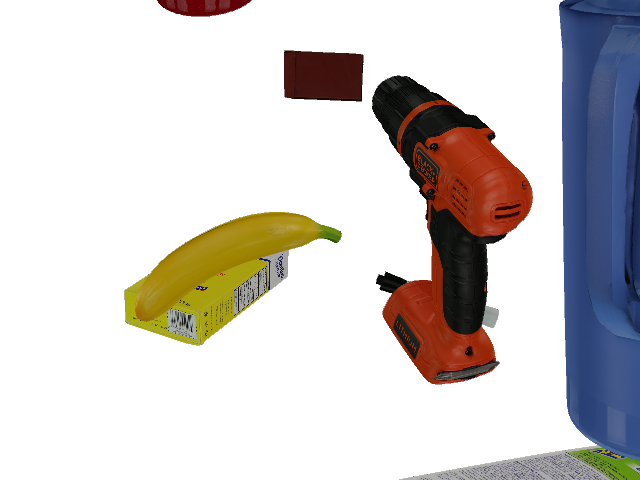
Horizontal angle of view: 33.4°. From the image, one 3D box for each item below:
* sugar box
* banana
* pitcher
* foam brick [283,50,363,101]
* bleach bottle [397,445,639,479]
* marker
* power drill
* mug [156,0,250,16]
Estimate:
[{"bbox_3d":[-0.115,0.044,1.118,0.093,0.048,0.176,15,31,23],"label":"sugar box"},{"bbox_3d":[-0.083,0.018,0.895,0.198,0.037,0.069,-21,-48,15],"label":"banana"},{"bbox_3d":[0.183,-0.007,0.555,0.149,0.243,0.145,-5,18,-8],"label":"pitcher"},{"bbox_3d":[0.003,-0.178,1.156,0.078,0.051,0.053,0,11,-14],"label":"foam brick"},{"bbox_3d":[0.160,0.163,0.628,0.250,0.068,0.103,-7,20,-22],"label":"bleach bottle"},{"bbox_3d":[0.112,0.056,1.028,0.121,0.020,0.020,19,1,3],"label":"marker"},{"bbox_3d":[0.081,-0.008,0.759,0.057,0.188,0.184,-11,34,-15],"label":"power drill"},{"bbox_3d":[-0.100,-0.220,0.795,0.117,0.081,0.093,0,39,5],"label":"mug"}]
